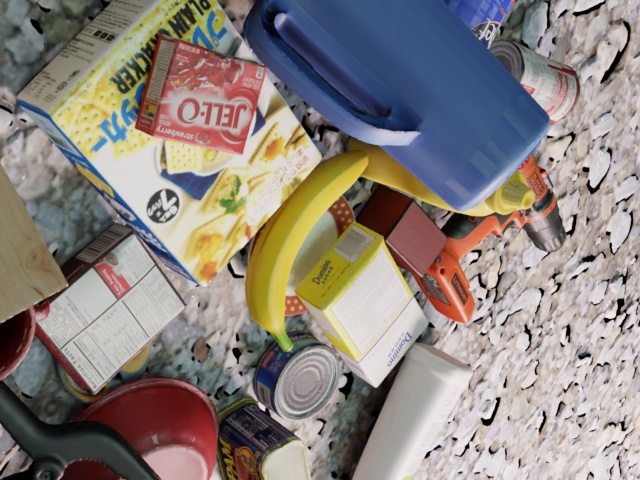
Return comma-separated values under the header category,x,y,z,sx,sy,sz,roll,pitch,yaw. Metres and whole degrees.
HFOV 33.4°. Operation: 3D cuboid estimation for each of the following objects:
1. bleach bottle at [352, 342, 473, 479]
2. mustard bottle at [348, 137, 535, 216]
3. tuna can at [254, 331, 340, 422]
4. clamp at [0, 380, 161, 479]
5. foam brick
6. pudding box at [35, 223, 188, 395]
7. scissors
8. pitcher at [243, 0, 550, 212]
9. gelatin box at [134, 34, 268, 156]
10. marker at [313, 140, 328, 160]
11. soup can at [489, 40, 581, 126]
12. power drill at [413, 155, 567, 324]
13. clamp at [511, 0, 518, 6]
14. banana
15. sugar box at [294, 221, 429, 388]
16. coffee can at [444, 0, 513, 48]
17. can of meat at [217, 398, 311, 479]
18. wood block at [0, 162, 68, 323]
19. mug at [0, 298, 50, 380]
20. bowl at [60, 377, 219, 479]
category,x,y,z,sx,sy,sz,roll,pitch,yaw
bleach bottle,0.078,0.236,1.157,0.251,0.068,0.102,-63,157,2
mustard bottle,0.119,-0.065,0.980,0.096,0.192,0.058,-19,120,-34
tuna can,-0.022,0.136,1.058,0.085,0.034,0.086,-17,119,-34
clamp,-0.223,0.173,0.855,0.209,0.036,0.164,10,101,-15
foam brick,0.082,-0.008,1.070,0.051,0.053,0.078,-55,134,-8
pudding box,-0.176,0.056,0.874,0.113,0.039,0.090,-43,121,-21
scissors,-0.160,0.141,0.954,0.096,0.016,0.201,-47,132,-14
pitcher,0.060,-0.134,0.855,0.243,0.145,0.149,44,89,-1
gelatin box,-0.088,-0.107,0.803,0.089,0.030,0.073,10,101,-43
marker,-0.040,-0.048,0.967,0.121,0.020,0.020,-42,130,-23
soup can,0.213,-0.162,1.104,0.102,0.069,0.068,11,101,-42
power drill,0.186,-0.002,1.161,0.187,0.057,0.184,-49,129,-17
clamp,0.202,-0.321,1.045,0.120,0.039,0.171,17,97,-43
banana,-0.021,-0.001,0.964,0.069,0.037,0.198,25,87,-38
sugar box,0.045,0.067,1.057,0.093,0.048,0.176,-49,146,-13
coffee can,0.108,-0.195,0.976,0.102,0.103,0.140,29,89,-44
can of meat,-0.054,0.216,1.031,0.057,0.084,0.102,-27,125,-29
wood block,-0.258,-0.036,0.680,0.090,0.090,0.206,-31,96,-27
mug,-0.258,0.051,0.785,0.117,0.082,0.093,-11,115,-37
bowl,-0.152,0.203,0.943,0.161,0.055,0.162,-16,125,-25
